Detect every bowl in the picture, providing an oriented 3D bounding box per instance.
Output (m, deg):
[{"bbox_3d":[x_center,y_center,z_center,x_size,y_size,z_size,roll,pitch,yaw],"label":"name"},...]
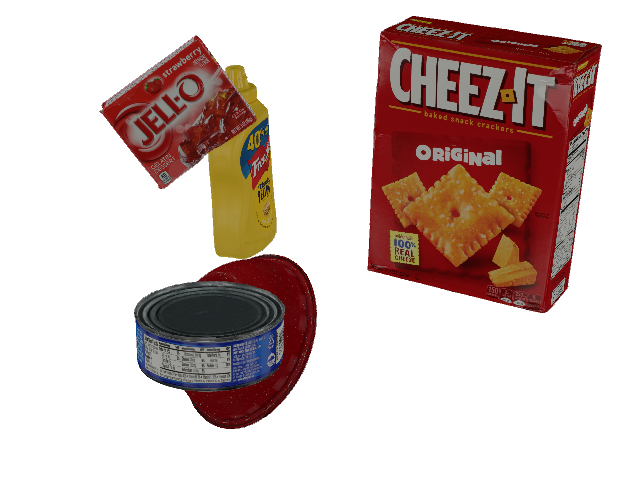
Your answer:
[{"bbox_3d":[-0.080,0.079,0.928,0.162,0.162,0.055,0,-21,45],"label":"bowl"}]

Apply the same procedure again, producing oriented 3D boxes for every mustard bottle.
[{"bbox_3d":[-0.082,-0.084,1.092,0.058,0.192,0.096,7,27,19],"label":"mustard bottle"}]

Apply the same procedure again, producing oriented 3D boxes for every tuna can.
[{"bbox_3d":[-0.063,0.054,0.613,0.086,0.034,0.086,1,19,0],"label":"tuna can"}]

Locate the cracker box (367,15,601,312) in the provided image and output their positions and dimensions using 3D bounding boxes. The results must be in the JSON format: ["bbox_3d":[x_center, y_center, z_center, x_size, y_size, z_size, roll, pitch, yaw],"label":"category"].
[{"bbox_3d":[0.127,-0.061,0.870,0.164,0.214,0.072,15,28,25],"label":"cracker box"}]

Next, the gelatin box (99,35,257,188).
[{"bbox_3d":[-0.103,-0.093,0.774,0.089,0.073,0.030,-35,19,4],"label":"gelatin box"}]
